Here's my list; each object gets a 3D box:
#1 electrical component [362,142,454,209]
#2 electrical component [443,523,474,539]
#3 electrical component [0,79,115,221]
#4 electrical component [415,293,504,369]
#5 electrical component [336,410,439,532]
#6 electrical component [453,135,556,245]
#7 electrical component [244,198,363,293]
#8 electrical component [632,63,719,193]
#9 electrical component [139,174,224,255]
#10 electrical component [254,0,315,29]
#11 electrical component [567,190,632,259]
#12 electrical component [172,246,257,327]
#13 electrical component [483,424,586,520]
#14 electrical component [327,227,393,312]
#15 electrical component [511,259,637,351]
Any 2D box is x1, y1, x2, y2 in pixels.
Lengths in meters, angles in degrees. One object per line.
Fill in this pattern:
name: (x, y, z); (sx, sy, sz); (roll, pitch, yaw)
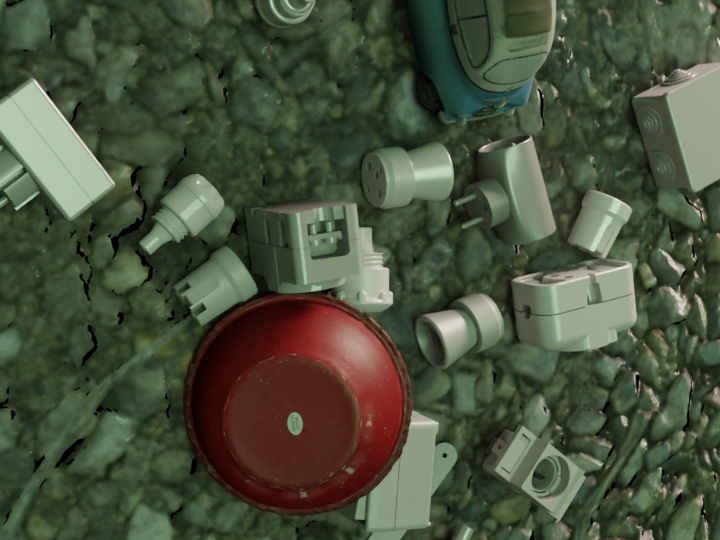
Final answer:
electrical component: (0.035, -0.070, 0.795); (0.055, 0.045, 0.045); (-10, 100, -25)
electrical component: (0.071, 0.231, 0.853); (0.035, 0.035, 0.061); (35, 78, -25)
electrical component: (-0.212, -0.063, 0.671); (0.076, 0.047, 0.083); (-42, 112, -17)
electrical component: (0.077, 0.046, 0.829); (0.055, 0.045, 0.045); (-23, 105, -23)
electrical component: (0.015, 0.139, 0.799); (0.061, 0.062, 0.096); (2, 95, -27)
electrical component: (0.108, -0.056, 0.834); (0.079, 0.043, 0.077); (-24, 106, -22)
electrical component: (-0.039, -0.017, 0.738); (0.050, 0.089, 0.055); (-10, 100, -25)
electrical component: (0.286, -0.123, 0.913); (0.100, 0.048, 0.099); (-27, 107, -22)
electrical component: (-0.123, -0.035, 0.726); (0.061, 0.035, 0.035); (-45, 113, -13)
electrical component: (-0.047, -0.184, 0.732); (0.035, 0.061, 0.035); (-3, 97, -26)
electrical component: (0.196, -0.037, 0.883); (0.040, 0.040, 0.046); (26, 90, -27)
electrical component: (-0.100, 0.012, 0.740); (0.046, 0.040, 0.040); (-36, 110, -14)
electrical component: (0.136, 0.159, 0.861); (0.081, 0.064, 0.042); (40, 78, -24)
electrical component: (0.000, 0.000, 0.787); (0.048, 0.048, 0.062); (1, 89, -27)
electrical component: (0.174, 0.030, 0.871); (0.095, 0.054, 0.059); (-13, 101, -25)
